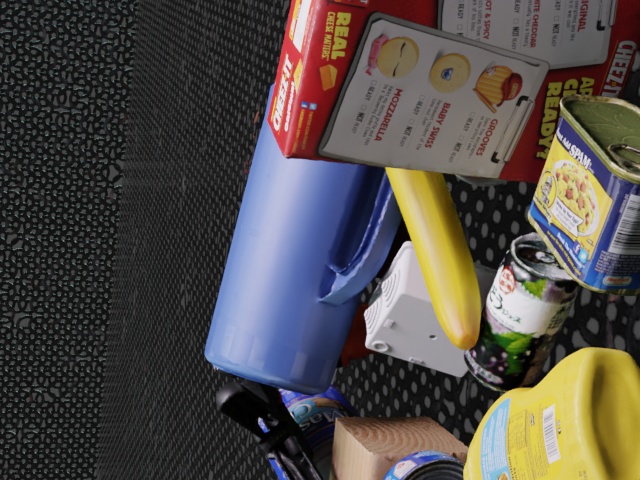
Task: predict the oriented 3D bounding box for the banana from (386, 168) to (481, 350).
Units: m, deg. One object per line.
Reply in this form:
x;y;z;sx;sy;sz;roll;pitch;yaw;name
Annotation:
0.075;-0.014;0.760;0.037;0.069;0.198;-25;76;24;banana

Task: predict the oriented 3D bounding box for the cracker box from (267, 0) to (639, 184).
0.087;-0.126;0.669;0.072;0.213;0.164;-115;34;-58;cracker box

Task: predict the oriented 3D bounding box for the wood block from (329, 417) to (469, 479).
0.057;0.260;0.894;0.090;0.090;0.206;-150;65;-70;wood block

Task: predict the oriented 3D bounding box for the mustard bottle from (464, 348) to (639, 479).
0.144;0.142;0.701;0.192;0.058;0.096;129;142;-60;mustard bottle

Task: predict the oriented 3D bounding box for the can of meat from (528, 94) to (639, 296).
0.173;-0.027;0.645;0.102;0.057;0.084;-112;29;-53;can of meat

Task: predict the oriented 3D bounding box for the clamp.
-0.040;0.158;0.899;0.164;0.036;0.210;55;179;-17;clamp

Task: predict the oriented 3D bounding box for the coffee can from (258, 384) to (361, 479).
0.005;0.208;1.038;0.140;0.102;0.103;-138;53;-67;coffee can

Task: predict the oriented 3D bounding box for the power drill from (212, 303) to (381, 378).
-0.019;0.077;1.034;0.188;0.184;0.057;-124;26;-72;power drill

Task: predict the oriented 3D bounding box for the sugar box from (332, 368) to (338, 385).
-0.023;0.098;1.228;0.176;0.048;0.093;-118;35;-51;sugar box

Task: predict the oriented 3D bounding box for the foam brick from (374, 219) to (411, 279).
0.066;-0.005;0.968;0.053;0.051;0.078;-160;73;-72;foam brick

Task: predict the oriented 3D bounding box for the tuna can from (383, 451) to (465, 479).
0.087;0.207;0.821;0.034;0.086;0.086;-167;80;-74;tuna can

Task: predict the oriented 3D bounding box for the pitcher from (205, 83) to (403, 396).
-0.006;0.001;0.878;0.149;0.145;0.243;42;-115;-80;pitcher
